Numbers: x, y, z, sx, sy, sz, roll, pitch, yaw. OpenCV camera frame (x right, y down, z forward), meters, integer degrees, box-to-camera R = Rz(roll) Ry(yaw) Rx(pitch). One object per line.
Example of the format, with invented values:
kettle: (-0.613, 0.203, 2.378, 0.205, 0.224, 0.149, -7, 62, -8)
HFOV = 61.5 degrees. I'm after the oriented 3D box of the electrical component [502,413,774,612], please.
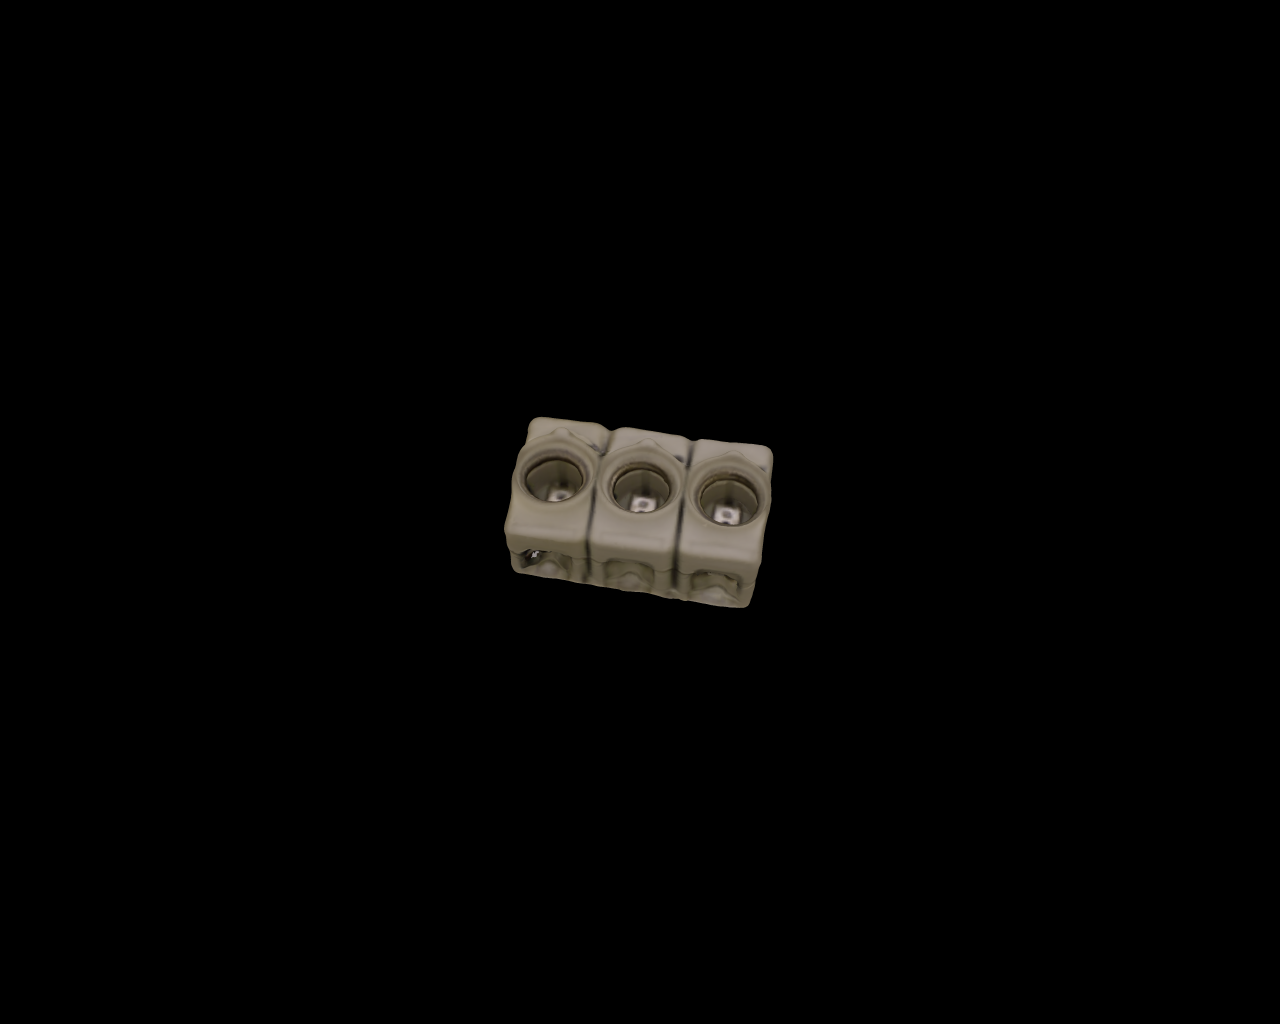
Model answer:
electrical component: (0.001, -0.003, 0.650, 0.150, 0.090, 0.061, 8, -33, 5)
